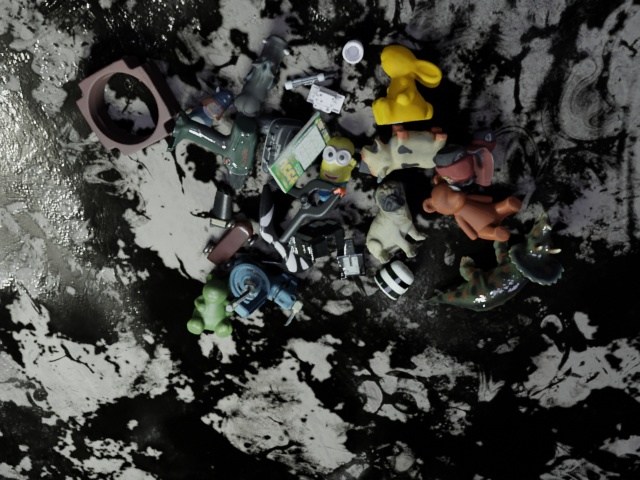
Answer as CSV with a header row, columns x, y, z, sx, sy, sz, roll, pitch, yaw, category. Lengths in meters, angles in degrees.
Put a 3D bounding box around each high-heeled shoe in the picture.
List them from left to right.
x,y,z,sx,sy,sz,roll,pitch,yaw,category
-0.086,-0.024,1.402,0.145,0.086,0.248,-1,114,-6,high-heeled shoe

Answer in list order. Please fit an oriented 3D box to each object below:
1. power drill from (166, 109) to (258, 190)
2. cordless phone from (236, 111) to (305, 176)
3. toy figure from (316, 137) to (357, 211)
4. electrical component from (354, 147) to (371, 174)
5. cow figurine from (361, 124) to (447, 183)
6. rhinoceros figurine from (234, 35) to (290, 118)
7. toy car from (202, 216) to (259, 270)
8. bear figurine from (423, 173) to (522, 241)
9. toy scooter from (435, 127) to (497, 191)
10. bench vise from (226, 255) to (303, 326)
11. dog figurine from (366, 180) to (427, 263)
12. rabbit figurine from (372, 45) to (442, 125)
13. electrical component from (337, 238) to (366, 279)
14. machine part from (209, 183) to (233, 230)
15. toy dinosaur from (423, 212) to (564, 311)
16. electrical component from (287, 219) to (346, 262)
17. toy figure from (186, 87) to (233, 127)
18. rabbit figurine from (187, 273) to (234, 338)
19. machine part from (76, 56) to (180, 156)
x,y,z,sx,sy,sz,roll,pitch,yaw,category
-0.254,-0.214,1.274,0.207,0.086,0.232,22,144,-13,power drill
-0.130,-0.237,1.310,0.184,0.089,0.146,21,118,9,cordless phone
0.033,-0.165,1.315,0.082,0.089,0.180,2,126,-12,toy figure
0.121,-0.196,1.322,0.094,0.021,0.063,13,116,0,electrical component
0.192,-0.203,1.264,0.195,0.086,0.127,-1,115,-9,cow figurine
-0.134,-0.370,1.214,0.073,0.112,0.190,29,97,-3,rhinoceros figurine
-0.239,0.008,1.428,0.089,0.053,0.202,35,135,-14,toy car
0.361,-0.084,1.297,0.196,0.132,0.120,32,76,-14,bear figurine
0.349,-0.170,1.248,0.184,0.075,0.135,-30,115,-24,toy scooter
-0.159,0.143,1.407,0.223,0.240,0.129,45,118,2,bench vise
0.157,-0.054,1.328,0.172,0.121,0.190,-16,116,29,dog figurine
0.188,-0.348,1.194,0.162,0.122,0.173,-9,95,12,rabbit figurine
0.081,0.044,1.427,0.075,0.048,0.119,-10,114,10,electrical component
-0.254,-0.082,1.404,0.084,0.039,0.138,16,129,8,machine part
0.435,0.104,1.339,0.131,0.192,0.405,43,111,-12,toy dinosaur
-0.003,-0.004,1.365,0.134,0.115,0.058,-25,120,-29,electrical component
-0.273,-0.303,1.296,0.154,0.058,0.064,-33,148,18,toy figure
-0.278,0.162,1.465,0.121,0.159,0.170,16,135,-4,rabbit figurine
-0.456,-0.321,1.289,0.201,0.087,0.201,-22,110,15,machine part
